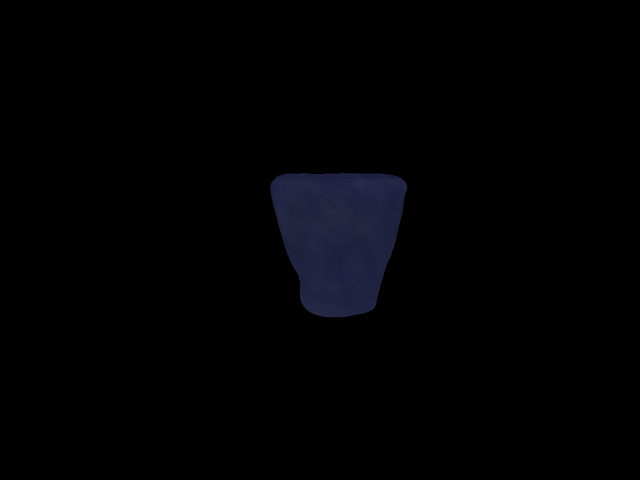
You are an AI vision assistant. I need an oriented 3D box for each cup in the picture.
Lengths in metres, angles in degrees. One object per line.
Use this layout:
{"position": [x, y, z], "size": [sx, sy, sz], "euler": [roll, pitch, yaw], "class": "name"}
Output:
{"position": [0.004, 0.001, 0.400], "size": [0.092, 0.095, 0.117], "euler": [-7, 11, -39], "class": "cup"}
